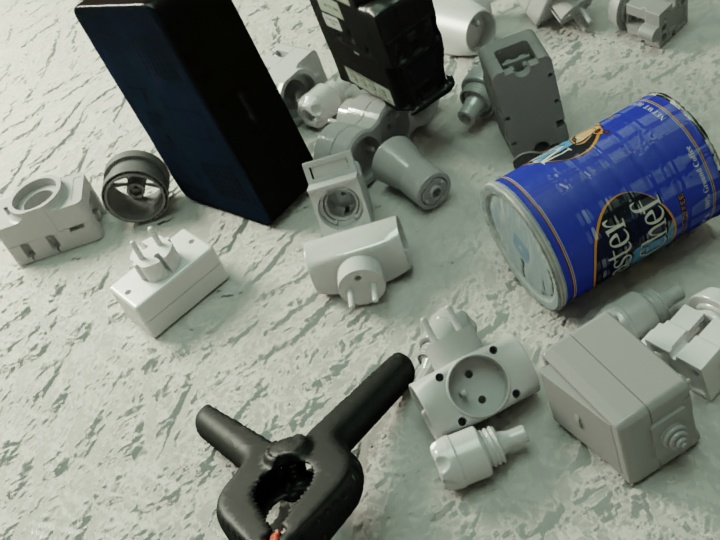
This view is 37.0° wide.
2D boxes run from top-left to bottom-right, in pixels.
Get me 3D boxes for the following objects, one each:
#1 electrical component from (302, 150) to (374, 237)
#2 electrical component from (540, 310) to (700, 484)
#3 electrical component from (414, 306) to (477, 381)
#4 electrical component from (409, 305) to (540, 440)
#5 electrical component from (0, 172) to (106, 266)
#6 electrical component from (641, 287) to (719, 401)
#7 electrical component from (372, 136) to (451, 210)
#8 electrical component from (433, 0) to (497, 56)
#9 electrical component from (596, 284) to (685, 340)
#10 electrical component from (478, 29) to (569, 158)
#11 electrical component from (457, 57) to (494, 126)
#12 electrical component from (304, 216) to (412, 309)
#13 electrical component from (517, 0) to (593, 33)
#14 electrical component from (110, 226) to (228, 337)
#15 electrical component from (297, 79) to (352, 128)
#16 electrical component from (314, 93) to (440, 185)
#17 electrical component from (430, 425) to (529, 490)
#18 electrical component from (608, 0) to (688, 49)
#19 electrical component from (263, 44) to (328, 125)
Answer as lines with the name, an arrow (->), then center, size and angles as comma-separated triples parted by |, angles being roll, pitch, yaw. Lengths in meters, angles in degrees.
electrical component -> -0.014, -0.059, 0.890 | 0.042, 0.081, 0.063 | -15, 19, 9
electrical component -> 0.161, 0.083, 0.662 | 0.061, 0.061, 0.096 | -31, 41, -9
electrical component -> 0.057, 0.057, 0.759 | 0.035, 0.035, 0.061 | 11, 55, 34
electrical component -> 0.068, 0.063, 0.720 | 0.077, 0.044, 0.079 | -26, 81, -6
electrical component -> -0.295, -0.051, 1.020 | 0.089, 0.055, 0.050 | -18, 41, 6
electrical component -> 0.221, 0.045, 0.689 | 0.055, 0.048, 0.066 | -45, 45, -12
electrical component -> 0.046, -0.079, 0.905 | 0.044, 0.044, 0.065 | -35, 47, -13
electrical component -> 0.103, -0.250, 1.057 | 0.079, 0.043, 0.077 | -43, 44, -21
electrical component -> 0.192, 0.029, 0.726 | 0.061, 0.035, 0.035 | -29, 41, -10
electrical component -> 0.136, -0.148, 0.897 | 0.050, 0.089, 0.055 | -20, 41, 4
electrical component -> 0.109, -0.156, 0.955 | 0.048, 0.048, 0.062 | 16, 61, 36
electrical component -> 0.000, 0.000, 0.838 | 0.077, 0.043, 0.079 | -16, 42, 9
electrical component -> 0.192, -0.256, 1.007 | 0.047, 0.083, 0.075 | -32, 80, -9
electrical component -> -0.166, -0.003, 0.893 | 0.083, 0.075, 0.047 | -41, 44, -19
electrical component -> -0.031, -0.165, 1.036 | 0.035, 0.035, 0.061 | 20, 54, 38
electrical component -> 0.004, -0.134, 0.972 | 0.074, 0.052, 0.138 | 19, 56, 38
electrical component -> 0.078, 0.115, 0.687 | 0.061, 0.035, 0.035 | -22, 41, -2
electrical component -> 0.258, -0.234, 0.967 | 0.055, 0.048, 0.066 | 31, 64, 35
electrical component -> -0.078, -0.174, 1.054 | 0.056, 0.050, 0.089 | 21, 57, 39
